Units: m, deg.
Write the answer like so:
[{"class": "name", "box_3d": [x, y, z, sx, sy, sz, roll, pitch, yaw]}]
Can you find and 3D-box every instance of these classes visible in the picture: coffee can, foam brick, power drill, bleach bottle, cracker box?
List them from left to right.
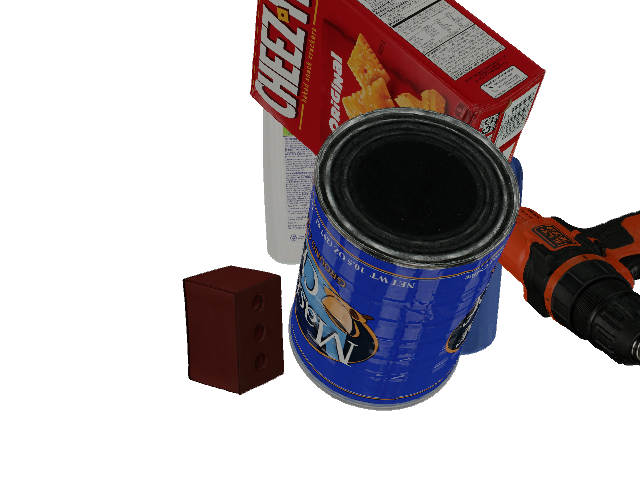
[{"class": "foam brick", "box_3d": [-0.062, 0.063, 0.773, 0.051, 0.078, 0.052, 9, 18, 37]}, {"class": "bleach bottle", "box_3d": [-0.008, -0.105, 1.084, 0.102, 0.251, 0.068, -5, 16, -18]}, {"class": "cracker box", "box_3d": [0.042, -0.111, 0.769, 0.072, 0.214, 0.164, -34, -26, -28]}, {"class": "coffee can", "box_3d": [0.040, 0.013, 0.574, 0.102, 0.103, 0.140, 0, -37, -8]}, {"class": "power drill", "box_3d": [0.232, 0.015, 0.734, 0.187, 0.057, 0.184, -9, 28, -16]}]

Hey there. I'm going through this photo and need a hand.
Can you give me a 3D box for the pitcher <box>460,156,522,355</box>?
[{"class": "pitcher", "box_3d": [0.170, 0.009, 1.301, 0.149, 0.243, 0.145, 1, 23, 9]}]
